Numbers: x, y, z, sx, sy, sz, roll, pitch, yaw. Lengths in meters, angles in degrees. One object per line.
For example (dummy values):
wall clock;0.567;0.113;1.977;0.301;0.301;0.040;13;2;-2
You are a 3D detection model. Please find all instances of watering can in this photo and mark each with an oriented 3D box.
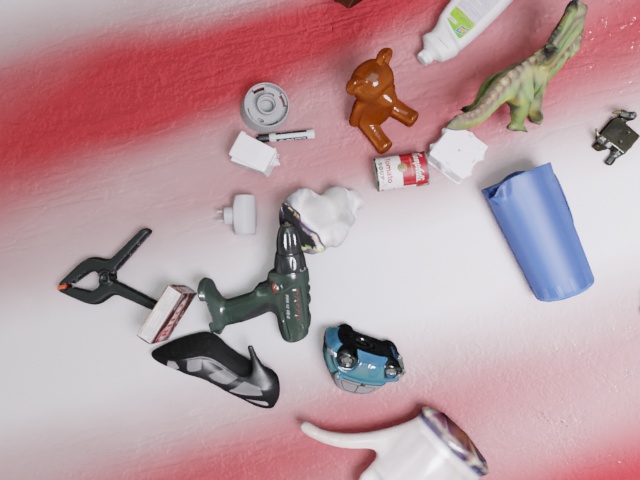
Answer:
watering can;0.149;0.395;0.929;0.349;0.103;0.225;44;86;6

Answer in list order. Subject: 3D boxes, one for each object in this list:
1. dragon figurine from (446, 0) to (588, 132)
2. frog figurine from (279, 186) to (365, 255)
dragon figurine;0.374;-0.313;0.918;0.123;0.415;0.237;39;127;20
frog figurine;0.003;-0.051;1.008;0.138;0.120;0.162;40;51;14
